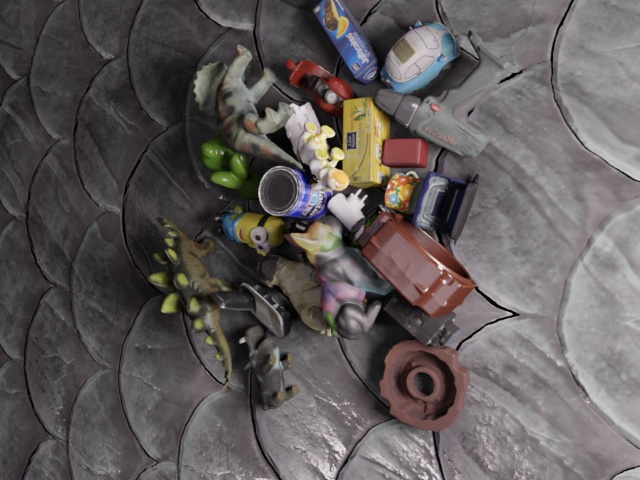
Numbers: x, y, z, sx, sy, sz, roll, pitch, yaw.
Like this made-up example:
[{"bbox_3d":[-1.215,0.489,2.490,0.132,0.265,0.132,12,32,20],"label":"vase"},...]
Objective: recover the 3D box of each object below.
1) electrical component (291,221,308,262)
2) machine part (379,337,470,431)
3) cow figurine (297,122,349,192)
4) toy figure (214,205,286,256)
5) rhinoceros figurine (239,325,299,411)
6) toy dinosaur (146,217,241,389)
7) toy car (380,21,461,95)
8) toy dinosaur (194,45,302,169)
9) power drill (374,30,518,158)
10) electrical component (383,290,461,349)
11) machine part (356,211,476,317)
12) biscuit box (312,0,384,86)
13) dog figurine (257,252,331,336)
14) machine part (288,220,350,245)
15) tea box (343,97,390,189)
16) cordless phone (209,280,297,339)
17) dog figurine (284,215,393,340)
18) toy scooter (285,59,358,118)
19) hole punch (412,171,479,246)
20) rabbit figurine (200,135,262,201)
[{"bbox_3d":[-0.036,0.006,1.202,0.063,0.021,0.094,-18,83,28],"label":"electrical component"},{"bbox_3d":[0.203,0.276,1.040,0.180,0.056,0.179,-1,89,28],"label":"machine part"},{"bbox_3d":[0.000,-0.147,1.075,0.098,0.068,0.167,-56,43,43],"label":"cow figurine"},{"bbox_3d":[-0.161,-0.030,1.241,0.180,0.082,0.089,17,66,36],"label":"toy figure"},{"bbox_3d":[-0.120,0.285,1.216,0.112,0.073,0.190,-25,78,37],"label":"rhinoceros figurine"},{"bbox_3d":[-0.282,0.121,1.237,0.105,0.198,0.472,-45,67,23],"label":"toy dinosaur"},{"bbox_3d":[0.184,-0.360,1.051,0.162,0.103,0.109,-35,71,21],"label":"toy car"},{"bbox_3d":[-0.167,-0.268,1.166,0.192,0.131,0.405,-38,55,31],"label":"toy dinosaur"},{"bbox_3d":[0.239,-0.275,0.987,0.232,0.086,0.207,38,111,4],"label":"power drill"},{"bbox_3d":[0.199,0.144,1.013,0.134,0.115,0.058,40,110,19],"label":"electrical component"},{"bbox_3d":[0.178,0.040,0.979,0.087,0.201,0.202,-49,67,16],"label":"machine part"},{"bbox_3d":[0.063,-0.427,1.143,0.059,0.062,0.203,-37,71,24],"label":"biscuit box"},{"bbox_3d":[-0.049,0.116,1.168,0.191,0.121,0.172,2,93,40],"label":"dog figurine"},{"bbox_3d":[-0.002,-0.003,1.139,0.139,0.039,0.084,21,140,16],"label":"machine part"},{"bbox_3d":[0.095,-0.194,1.095,0.068,0.098,0.169,-2,85,29],"label":"tea box"},{"bbox_3d":[-0.144,0.149,1.165,0.147,0.184,0.088,40,102,25],"label":"cordless phone"},{"bbox_3d":[0.018,0.064,1.018,0.219,0.108,0.191,32,85,-9],"label":"dog figurine"},{"bbox_3d":[-0.006,-0.330,1.136,0.184,0.135,0.075,44,107,22],"label":"toy scooter"},{"bbox_3d":[0.235,-0.064,1.000,0.092,0.115,0.142,17,98,22],"label":"hole punch"},{"bbox_3d":[-0.186,-0.165,1.236,0.121,0.159,0.170,-45,83,10],"label":"rabbit figurine"}]
